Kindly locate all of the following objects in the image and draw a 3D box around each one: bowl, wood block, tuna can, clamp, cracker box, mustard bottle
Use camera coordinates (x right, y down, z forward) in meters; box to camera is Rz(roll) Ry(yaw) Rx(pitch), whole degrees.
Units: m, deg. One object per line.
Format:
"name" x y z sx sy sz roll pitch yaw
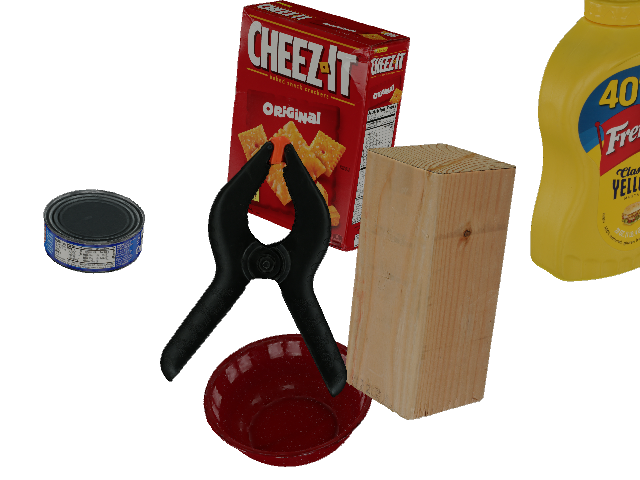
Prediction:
"bowl" -0.028 0.163 1.023 0.162 0.055 0.162 -4 37 3
"wood block" 0.089 0.031 0.889 0.090 0.206 0.090 -7 21 -37
"tuna can" -0.196 -0.008 0.924 0.086 0.034 0.086 7 32 -5
"clamp" -0.045 0.019 0.687 0.120 0.171 0.039 -3 2 -10
"cracker box" -0.009 -0.115 1.069 0.164 0.214 0.071 24 29 32
"mustard bottle" 0.176 -0.074 0.646 0.096 0.192 0.058 -15 29 -21
